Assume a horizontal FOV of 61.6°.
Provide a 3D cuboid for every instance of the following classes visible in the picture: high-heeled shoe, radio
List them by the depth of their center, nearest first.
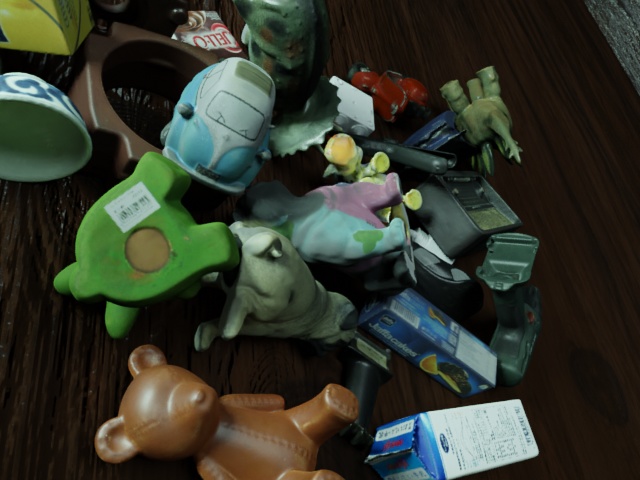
[{"bbox_3d":[0.146,0.045,0.810,0.248,0.086,0.145,28,13,-46],"label":"high-heeled shoe"},{"bbox_3d":[0.245,-0.048,0.899,0.229,0.073,0.131,-8,59,-56],"label":"radio"}]

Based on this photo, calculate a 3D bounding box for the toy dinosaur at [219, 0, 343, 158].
[{"bbox_3d":[-0.043,-0.247,0.670,0.192,0.404,0.131,39,68,13],"label":"toy dinosaur"}]

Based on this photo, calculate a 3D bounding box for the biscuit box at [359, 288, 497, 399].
[{"bbox_3d":[0.148,0.135,0.730,0.202,0.063,0.059,36,45,-14],"label":"biscuit box"}]

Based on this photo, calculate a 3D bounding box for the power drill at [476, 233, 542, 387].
[{"bbox_3d":[0.297,0.090,0.825,0.232,0.086,0.207,-54,143,-40],"label":"power drill"}]

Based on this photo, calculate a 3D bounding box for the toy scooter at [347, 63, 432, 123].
[{"bbox_3d":[0.141,-0.255,0.976,0.184,0.075,0.135,8,37,-36],"label":"toy scooter"}]

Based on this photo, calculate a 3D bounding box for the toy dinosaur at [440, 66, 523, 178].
[{"bbox_3d":[0.311,-0.217,1.010,0.198,0.105,0.471,66,16,-6],"label":"toy dinosaur"}]

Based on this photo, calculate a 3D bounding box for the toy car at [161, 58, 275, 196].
[{"bbox_3d":[-0.090,-0.134,0.565,0.109,0.103,0.162,30,48,-23],"label":"toy car"}]

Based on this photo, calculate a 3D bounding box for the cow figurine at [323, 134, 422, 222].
[{"bbox_3d":[0.062,-0.088,0.782,0.167,0.098,0.068,43,77,-22],"label":"cow figurine"}]

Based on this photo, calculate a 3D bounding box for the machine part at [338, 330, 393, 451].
[{"bbox_3d":[0.051,0.175,0.640,0.084,0.039,0.139,38,41,-24],"label":"machine part"}]

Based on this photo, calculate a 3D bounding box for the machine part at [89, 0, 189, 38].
[{"bbox_3d":[-0.242,-0.277,0.618,0.179,0.179,0.056,6,61,-37],"label":"machine part"}]

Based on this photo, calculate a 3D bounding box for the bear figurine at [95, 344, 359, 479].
[{"bbox_3d":[-0.079,0.162,0.474,0.195,0.132,0.120,38,40,-22],"label":"bear figurine"}]

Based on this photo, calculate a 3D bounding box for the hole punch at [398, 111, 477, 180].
[{"bbox_3d":[0.196,-0.169,0.941,0.115,0.142,0.092,3,60,-54],"label":"hole punch"}]

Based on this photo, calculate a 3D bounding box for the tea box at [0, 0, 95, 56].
[{"bbox_3d":[-0.325,-0.247,0.525,0.170,0.098,0.068,5,50,1],"label":"tea box"}]

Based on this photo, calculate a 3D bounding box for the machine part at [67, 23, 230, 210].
[{"bbox_3d":[-0.181,-0.140,0.631,0.201,0.087,0.201,5,57,-38],"label":"machine part"}]

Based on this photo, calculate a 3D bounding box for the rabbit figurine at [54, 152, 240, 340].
[{"bbox_3d":[-0.156,0.018,0.507,0.121,0.170,0.159,44,84,-4],"label":"rabbit figurine"}]

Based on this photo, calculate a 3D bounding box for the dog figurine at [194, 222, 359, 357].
[{"bbox_3d":[-0.021,0.056,0.570,0.190,0.172,0.121,10,66,-27],"label":"dog figurine"}]

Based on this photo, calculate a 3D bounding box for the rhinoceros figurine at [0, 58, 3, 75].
[{"bbox_3d":[-0.383,-0.139,0.477,0.190,0.073,0.112,-25,70,-46],"label":"rhinoceros figurine"}]

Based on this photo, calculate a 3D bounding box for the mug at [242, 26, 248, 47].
[{"bbox_3d":[-0.060,-0.313,0.861,0.107,0.081,0.110,27,41,-35],"label":"mug"}]

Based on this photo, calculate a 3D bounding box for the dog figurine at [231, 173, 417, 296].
[{"bbox_3d":[-0.001,-0.002,0.646,0.191,0.219,0.108,67,22,-53],"label":"dog figurine"}]
